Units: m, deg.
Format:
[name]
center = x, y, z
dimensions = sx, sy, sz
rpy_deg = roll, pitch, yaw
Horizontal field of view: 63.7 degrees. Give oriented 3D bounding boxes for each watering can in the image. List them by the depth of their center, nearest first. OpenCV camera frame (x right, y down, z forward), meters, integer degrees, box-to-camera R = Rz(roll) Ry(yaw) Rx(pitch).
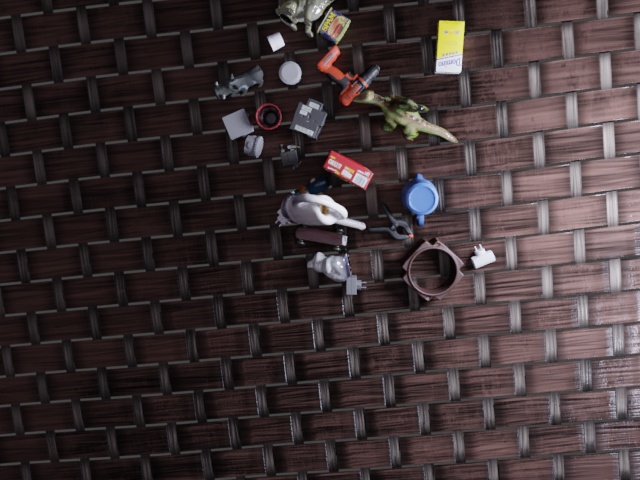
[watering can]
center = 0.006, -0.093, 1.845
dimensions = 0.224, 0.344, 0.105
rpy_deg = 2, 74, 34

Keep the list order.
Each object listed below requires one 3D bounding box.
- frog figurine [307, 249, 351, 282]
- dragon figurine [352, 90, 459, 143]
[frog figurine]
center = 0.032, 0.100, 1.894
dimensions = 0.159, 0.137, 0.123
rpy_deg = -11, 86, 7
[dragon figurine]
center = 0.310, -0.428, 1.779
dimensions = 0.410, 0.243, 0.122
rpy_deg = 19, 94, 2
